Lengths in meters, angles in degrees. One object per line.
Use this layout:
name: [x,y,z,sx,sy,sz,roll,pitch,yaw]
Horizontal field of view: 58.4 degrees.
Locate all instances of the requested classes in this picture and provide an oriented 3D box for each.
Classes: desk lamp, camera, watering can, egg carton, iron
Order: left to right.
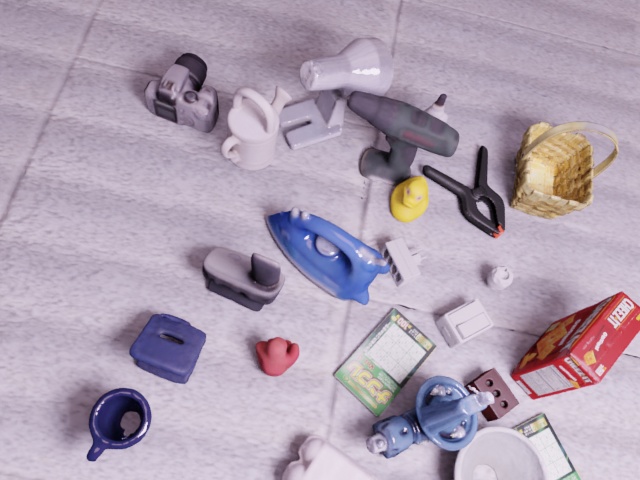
camera: [-0.267,-0.313,1.166,0.143,0.101,0.137,20,66,-1]
watering can: [-0.125,-0.230,1.104,0.101,0.194,0.173,20,66,-1]
iron: [0.010,0.004,1.059,0.258,0.141,0.119,33,66,5]
egg carton: [0.017,0.400,0.935,0.150,0.069,0.107,34,66,5]
desk lamp: [0.027,-0.297,1.148,0.203,0.213,0.118,-23,73,-18]

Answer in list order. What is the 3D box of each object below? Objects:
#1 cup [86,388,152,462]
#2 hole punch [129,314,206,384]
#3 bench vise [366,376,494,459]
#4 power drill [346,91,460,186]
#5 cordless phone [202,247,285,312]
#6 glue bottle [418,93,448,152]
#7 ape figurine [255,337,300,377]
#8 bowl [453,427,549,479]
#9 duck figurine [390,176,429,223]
cup: [-0.317,0.298,0.906,0.091,0.095,0.118,32,66,5]
hole punch: [-0.256,0.178,0.969,0.108,0.091,0.101,21,66,0]
bench vise: [0.186,0.300,0.923,0.208,0.219,0.121,-37,77,-21]
power drill: [0.145,-0.195,1.128,0.229,0.208,0.075,14,66,-4]
cordless phone: [-0.130,0.044,0.994,0.147,0.185,0.094,20,66,-1]
glue bottle: [0.228,-0.246,1.183,0.078,0.173,0.037,21,66,0]
ape figurine: [-0.075,0.194,0.992,0.078,0.092,0.076,24,66,1]
bowl: [0.297,0.407,0.977,0.167,0.074,0.167,4,67,-8]
duck figurine: [0.191,-0.095,1.161,0.077,0.086,0.105,30,66,4]
